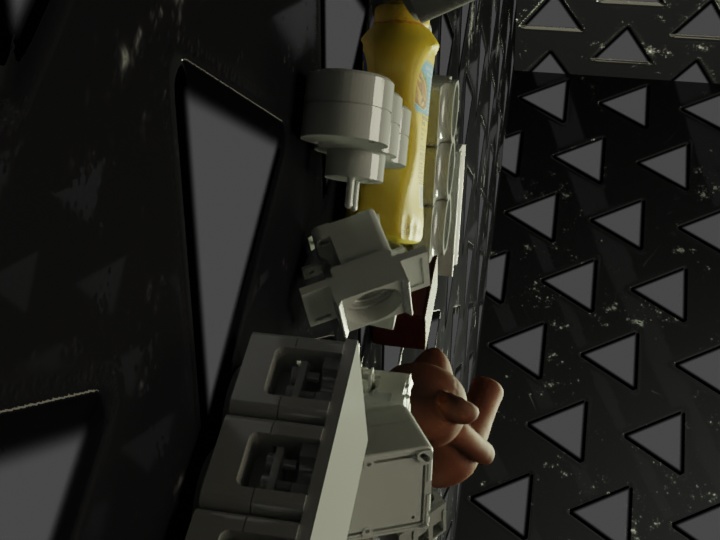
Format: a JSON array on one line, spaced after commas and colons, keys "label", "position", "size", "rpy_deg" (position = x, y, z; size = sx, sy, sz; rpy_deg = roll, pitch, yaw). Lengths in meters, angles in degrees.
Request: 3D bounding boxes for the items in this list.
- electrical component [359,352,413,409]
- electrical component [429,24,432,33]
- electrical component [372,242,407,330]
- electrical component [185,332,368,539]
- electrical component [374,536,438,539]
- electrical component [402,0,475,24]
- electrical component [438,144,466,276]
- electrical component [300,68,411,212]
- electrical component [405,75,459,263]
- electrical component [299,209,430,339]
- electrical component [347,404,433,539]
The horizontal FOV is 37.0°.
[{"label": "electrical component", "position": [0.006, 0.099, 0.787], "size": [0.042, 0.064, 0.081], "rpy_deg": [-72, 164, -56]}, {"label": "electrical component", "position": [0.036, -0.192, 0.856], "size": [0.043, 0.043, 0.062], "rpy_deg": [76, 21, -64]}, {"label": "electrical component", "position": [0.015, 0.009, 0.844], "size": [0.066, 0.048, 0.055], "rpy_deg": [-74, 174, -49]}, {"label": "electrical component", "position": [-0.042, 0.115, 0.513], "size": [0.089, 0.062, 0.150], "rpy_deg": [85, 14, -47]}, {"label": "electrical component", "position": [0.028, 0.224, 1.012], "size": [0.047, 0.066, 0.076], "rpy_deg": [72, -3, -67]}, {"label": "electrical component", "position": [0.053, -0.247, 0.752], "size": [0.105, 0.060, 0.186], "rpy_deg": [63, 21, -18]}, {"label": "electrical component", "position": [0.065, -0.061, 1.046], "size": [0.078, 0.063, 0.121], "rpy_deg": [-56, 150, -70]}, {"label": "electrical component", "position": [-0.002, -0.074, 0.668], "size": [0.138, 0.052, 0.073], "rpy_deg": [14, 82, -80]}, {"label": "electrical component", "position": [0.049, -0.090, 0.933], "size": [0.089, 0.062, 0.150], "rpy_deg": [-57, 151, -70]}, {"label": "electrical component", "position": [0.000, 0.000, 0.668], "size": [0.042, 0.081, 0.063], "rpy_deg": [81, -11, -60]}, {"label": "electrical component", "position": [-0.009, 0.125, 0.665], "size": [0.061, 0.096, 0.061], "rpy_deg": [-125, -148, -60]}]
